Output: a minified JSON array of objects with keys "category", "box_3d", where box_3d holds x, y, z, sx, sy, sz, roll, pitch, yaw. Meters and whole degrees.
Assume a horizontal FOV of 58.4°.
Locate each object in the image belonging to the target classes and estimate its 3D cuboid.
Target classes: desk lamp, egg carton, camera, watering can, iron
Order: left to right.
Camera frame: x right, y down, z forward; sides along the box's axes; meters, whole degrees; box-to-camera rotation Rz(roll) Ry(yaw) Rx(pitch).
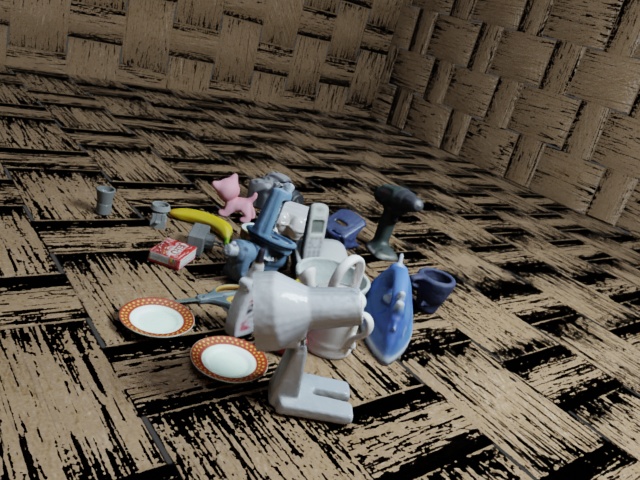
[{"category":"camera","box_3d":[-0.125,-0.142,1.726,0.136,0.101,0.144,29,25,30]},{"category":"egg carton","box_3d":[-0.072,-0.056,1.591,0.107,0.069,0.150,18,21,5]},{"category":"desk lamp","box_3d":[-0.025,0.158,0.891,0.203,0.213,0.118,12,21,-9]},{"category":"watering can","box_3d":[0.028,0.113,1.069,0.172,0.194,0.101,20,22,12]},{"category":"iron","box_3d":[0.153,0.132,1.182,0.118,0.141,0.258,15,21,-1]}]

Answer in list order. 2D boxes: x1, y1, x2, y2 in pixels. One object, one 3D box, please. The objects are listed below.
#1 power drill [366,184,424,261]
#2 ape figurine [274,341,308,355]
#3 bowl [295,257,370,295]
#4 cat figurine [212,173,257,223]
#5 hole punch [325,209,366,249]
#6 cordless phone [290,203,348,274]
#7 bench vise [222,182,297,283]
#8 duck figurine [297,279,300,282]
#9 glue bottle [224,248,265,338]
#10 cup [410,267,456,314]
[{"category":"power drill","box_3d":[0.201,-0.053,1.585,0.076,0.208,0.229,7,23,-22]},{"category":"ape figurine","box_3d":[-0.054,0.158,1.039,0.076,0.092,0.077,9,22,-17]},{"category":"bowl","box_3d":[0.021,0.105,1.249,0.167,0.075,0.167,14,21,-5]},{"category":"cat figurine","box_3d":[-0.233,-0.121,1.573,0.127,0.118,0.067,16,21,1]},{"category":"hole punch","box_3d":[0.061,-0.030,1.592,0.108,0.091,0.101,32,26,35]},{"category":"cordless phone","box_3d":[0.012,0.005,1.339,0.148,0.185,0.093,-1,27,-37]},{"category":"bench vise","box_3d":[-0.115,-0.012,1.243,0.121,0.220,0.208,20,21,11]},{"category":"duck figurine","box_3d":[-0.037,0.120,1.155,0.105,0.086,0.077,8,23,-20]},{"category":"glue bottle","box_3d":[-0.124,0.092,1.041,0.037,0.173,0.078,28,24,29]},{"category":"cup","box_3d":[0.250,0.123,1.338,0.118,0.095,0.091,5,24,-26]}]
